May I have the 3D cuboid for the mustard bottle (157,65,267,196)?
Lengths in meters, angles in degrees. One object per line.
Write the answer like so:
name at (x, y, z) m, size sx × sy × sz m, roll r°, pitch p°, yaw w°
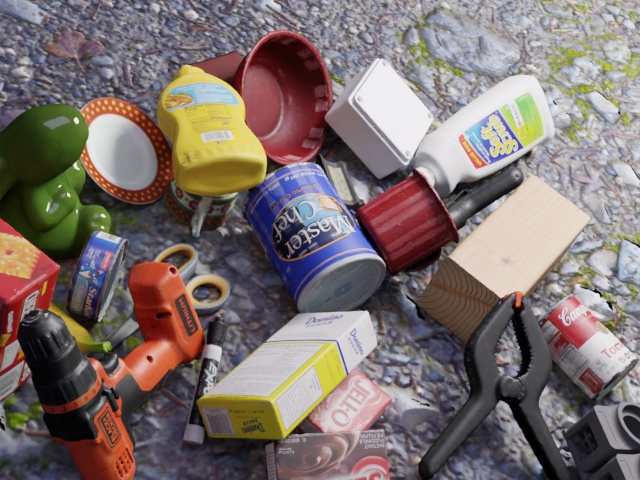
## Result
mustard bottle at (-0.127, -0.130, 1.162) m, size 0.096 × 0.058 × 0.192 m, roll -8°, pitch 46°, yaw -16°

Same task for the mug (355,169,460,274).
mug at (0.095, -0.009, 1.151) m, size 0.081 × 0.117 × 0.093 m, roll -31°, pitch 45°, yaw -2°

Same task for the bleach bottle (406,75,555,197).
bleach bottle at (0.198, -0.117, 1.348) m, size 0.250 × 0.068 × 0.102 m, roll -37°, pitch 114°, yaw -36°

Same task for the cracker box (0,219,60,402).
cracker box at (-0.337, 0.026, 0.937) m, size 0.214 × 0.164 × 0.072 m, roll 37°, pitch 44°, yaw 12°

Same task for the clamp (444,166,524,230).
clamp at (0.159, -0.032, 1.237) m, size 0.171 × 0.120 × 0.039 m, roll -37°, pitch 89°, yaw -37°

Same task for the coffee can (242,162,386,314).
coffee can at (-0.007, 0.001, 1.140) m, size 0.102 × 0.103 × 0.140 m, roll -12°, pitch 55°, yaw -31°

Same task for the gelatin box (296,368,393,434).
gelatin box at (0.018, 0.164, 1.052) m, size 0.073 × 0.030 × 0.089 m, roll 39°, pitch 47°, yaw 13°

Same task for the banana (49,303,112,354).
banana at (-0.279, 0.045, 0.996) m, size 0.197 × 0.070 × 0.037 m, roll 43°, pitch 35°, yaw -8°

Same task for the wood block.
wood block at (0.213, 0.022, 1.221) m, size 0.091 × 0.090 × 0.205 m, roll 39°, pitch 47°, yaw 13°

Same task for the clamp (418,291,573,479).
clamp at (0.195, 0.158, 1.076) m, size 0.164 × 0.036 × 0.210 m, roll 18°, pitch 74°, yaw -12°

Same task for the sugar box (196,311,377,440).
sugar box at (-0.027, 0.126, 1.014) m, size 0.175 × 0.094 × 0.048 m, roll -34°, pitch 113°, yaw -49°

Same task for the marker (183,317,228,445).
marker at (-0.107, 0.131, 1.004) m, size 0.020 × 0.020 × 0.121 m, roll 14°, pitch 71°, yaw -10°

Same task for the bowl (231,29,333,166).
bowl at (-0.055, -0.167, 1.272) m, size 0.055 × 0.162 × 0.161 m, roll 0°, pitch 28°, yaw 41°

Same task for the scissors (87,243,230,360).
scissors at (-0.157, 0.079, 1.068) m, size 0.096 × 0.016 × 0.201 m, roll 25°, pitch 45°, yaw 0°

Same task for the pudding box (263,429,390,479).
pudding box at (0.008, 0.222, 0.969) m, size 0.113 × 0.039 × 0.090 m, roll 0°, pitch 71°, yaw -19°

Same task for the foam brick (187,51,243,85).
foam brick at (-0.124, -0.187, 1.300) m, size 0.078 × 0.053 × 0.051 m, roll -25°, pitch 62°, yaw -36°

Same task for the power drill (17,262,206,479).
power drill at (-0.181, 0.100, 0.944) m, size 0.057 × 0.184 × 0.187 m, roll 0°, pitch 33°, yaw 27°

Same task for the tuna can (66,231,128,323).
tuna can at (-0.216, 0.035, 1.035) m, size 0.033 × 0.086 × 0.086 m, roll 18°, pitch 45°, yaw -3°

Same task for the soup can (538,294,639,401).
soup can at (0.291, 0.119, 1.180) m, size 0.068 × 0.069 × 0.102 m, roll -26°, pitch 64°, yaw -38°
